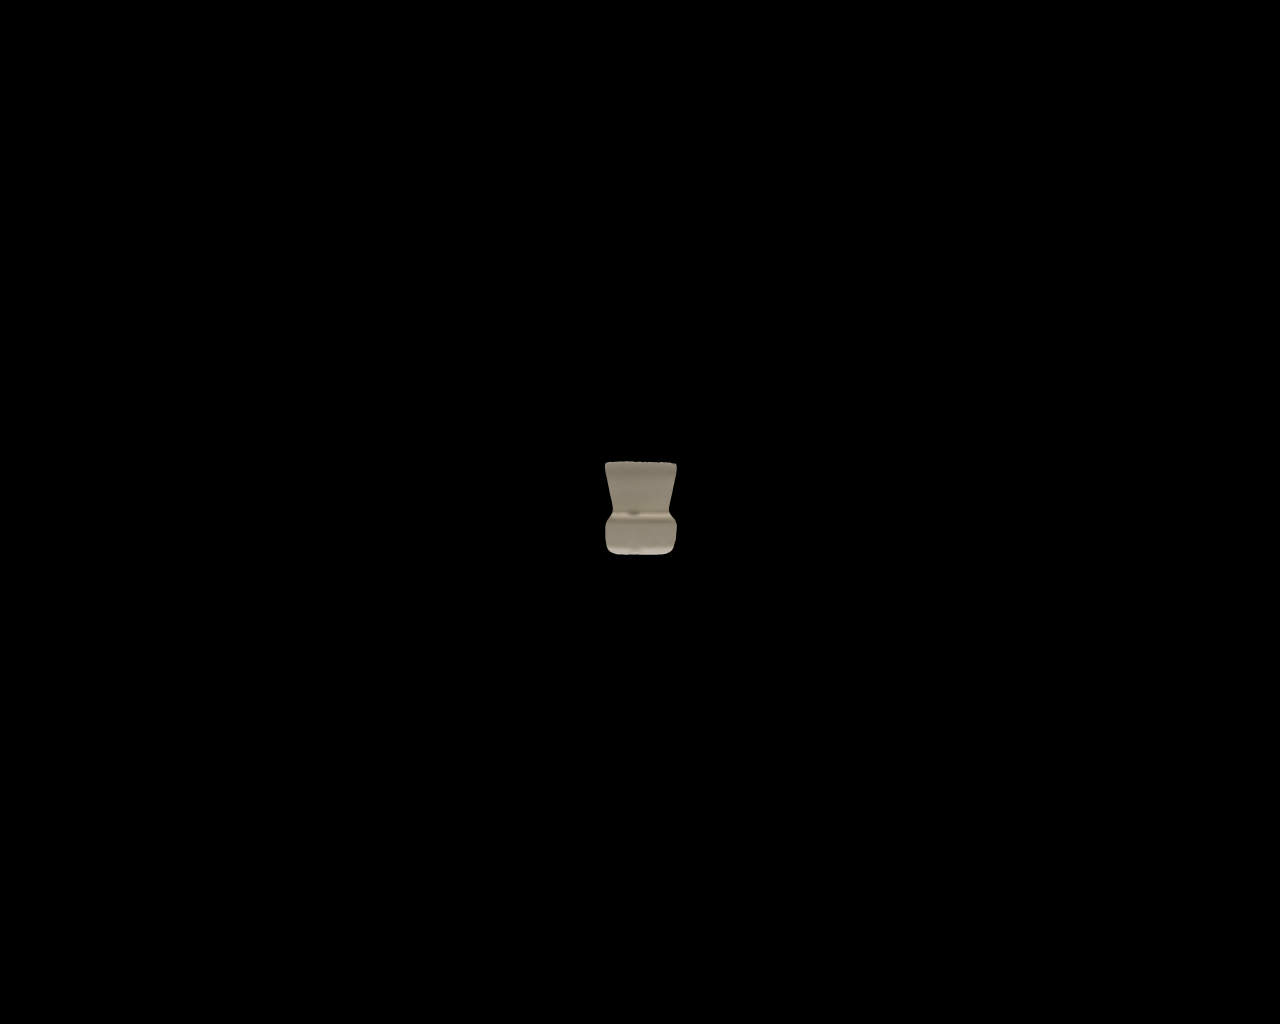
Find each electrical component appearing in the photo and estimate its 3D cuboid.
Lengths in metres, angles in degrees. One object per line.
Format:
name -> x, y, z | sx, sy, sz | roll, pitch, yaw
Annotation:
electrical component -> 0.001, -0.003, 0.650 | 0.045, 0.055, 0.045 | 0, 0, 0
